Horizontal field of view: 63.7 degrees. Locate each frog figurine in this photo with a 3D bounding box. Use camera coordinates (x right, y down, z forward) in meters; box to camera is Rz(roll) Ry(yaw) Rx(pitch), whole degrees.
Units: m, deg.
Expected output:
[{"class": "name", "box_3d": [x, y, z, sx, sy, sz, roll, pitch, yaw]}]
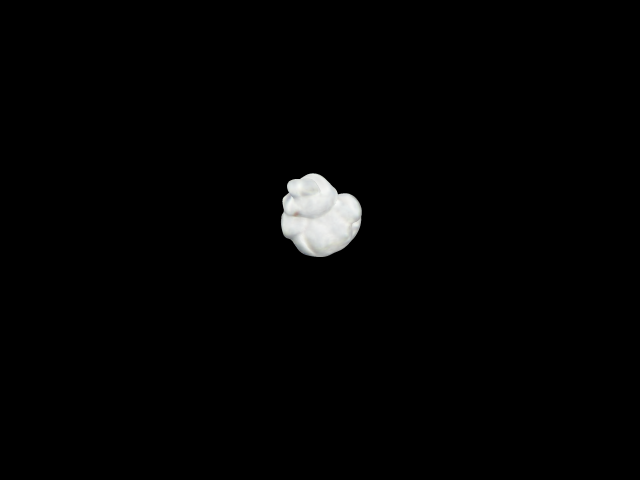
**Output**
[{"class": "frog figurine", "box_3d": [0.003, -0.043, 0.850, 0.137, 0.124, 0.157, -7, -18, -2]}]
